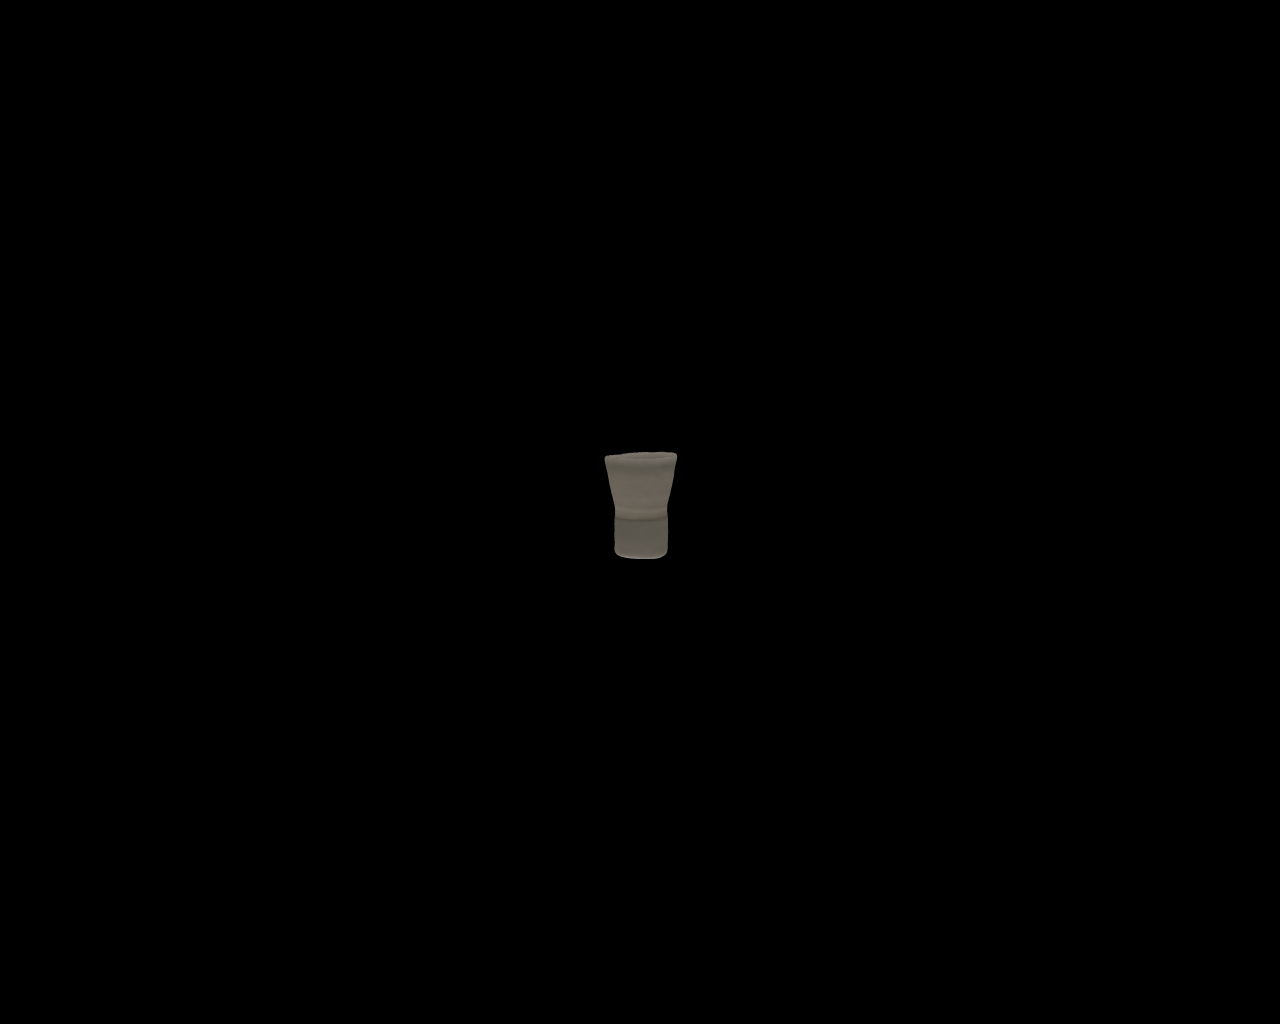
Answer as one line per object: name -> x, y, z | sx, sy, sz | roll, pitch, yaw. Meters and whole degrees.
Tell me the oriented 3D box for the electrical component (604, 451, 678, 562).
electrical component -> 0.001, -0.003, 0.650 | 0.044, 0.065, 0.044 | 0, 9, 0
